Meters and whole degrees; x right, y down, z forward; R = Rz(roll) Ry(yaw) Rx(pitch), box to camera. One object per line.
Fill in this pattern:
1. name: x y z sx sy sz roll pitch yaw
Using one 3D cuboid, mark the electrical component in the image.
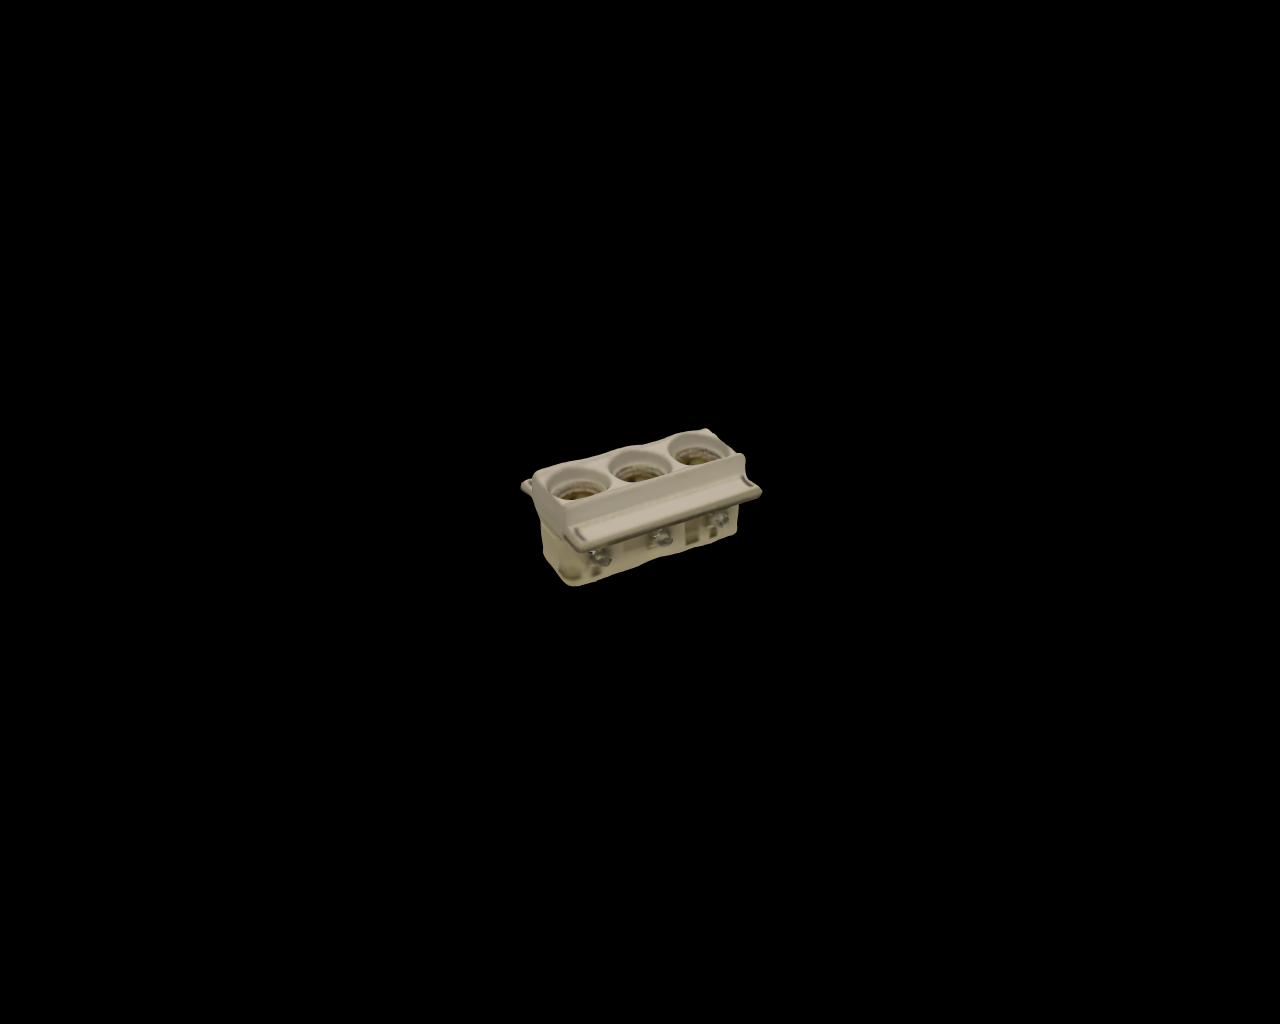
1. electrical component: 0.001 -0.003 0.650 0.121 0.063 0.079 -17 36 -24
